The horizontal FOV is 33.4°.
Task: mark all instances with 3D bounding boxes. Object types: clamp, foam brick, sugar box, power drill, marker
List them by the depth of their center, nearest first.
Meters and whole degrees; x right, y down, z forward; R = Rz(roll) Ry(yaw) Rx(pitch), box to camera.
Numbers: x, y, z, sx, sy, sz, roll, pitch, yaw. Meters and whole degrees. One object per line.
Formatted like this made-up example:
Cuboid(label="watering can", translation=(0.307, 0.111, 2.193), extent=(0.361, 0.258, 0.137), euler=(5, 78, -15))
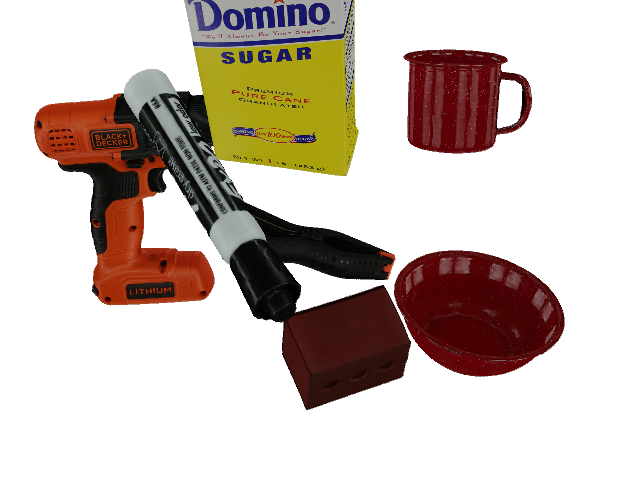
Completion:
Cuboid(label="marker", translation=(-0.040, -0.018, 0.388), extent=(0.020, 0.121, 0.020), euler=(-23, -33, -17))
Cuboid(label="sugar box", translation=(-0.026, -0.109, 0.642), extent=(0.093, 0.048, 0.176), euler=(7, -29, 8))
Cuboid(label="foam brick", translation=(0.017, 0.075, 0.750), extent=(0.078, 0.051, 0.053), euler=(-17, -34, -16))
Cuboid(label="power drill", translation=(-0.138, -0.038, 0.912), extent=(0.184, 0.188, 0.057), euler=(-3, 29, 3))
Cuboid(label="clamp", translation=(-0.019, 0.009, 1.166), extent=(0.210, 0.036, 0.164), euler=(16, 19, -6))

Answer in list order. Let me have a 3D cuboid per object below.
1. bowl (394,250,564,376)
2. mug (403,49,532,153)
Cuboid(label="bowl", translation=(0.145, 0.078, 1.011), extent=(0.162, 0.055, 0.162), euler=(6, 35, -5))
Cuboid(label="mug", translation=(0.133, -0.126, 0.969), extent=(0.117, 0.081, 0.093), euler=(4, 18, 11))
